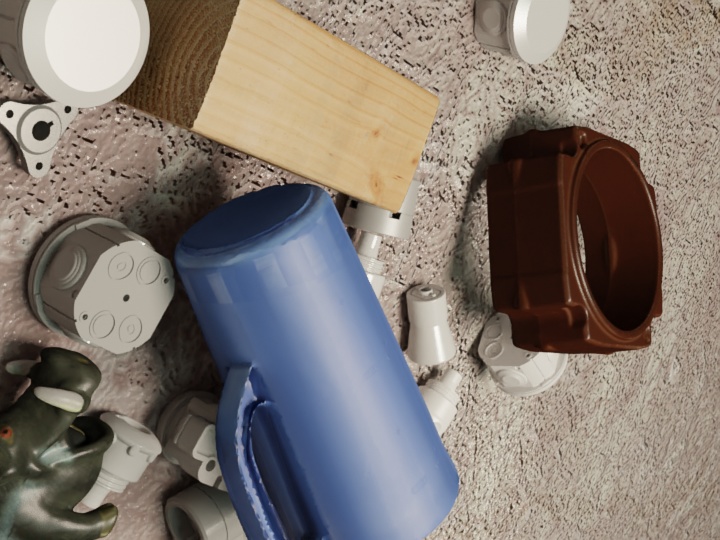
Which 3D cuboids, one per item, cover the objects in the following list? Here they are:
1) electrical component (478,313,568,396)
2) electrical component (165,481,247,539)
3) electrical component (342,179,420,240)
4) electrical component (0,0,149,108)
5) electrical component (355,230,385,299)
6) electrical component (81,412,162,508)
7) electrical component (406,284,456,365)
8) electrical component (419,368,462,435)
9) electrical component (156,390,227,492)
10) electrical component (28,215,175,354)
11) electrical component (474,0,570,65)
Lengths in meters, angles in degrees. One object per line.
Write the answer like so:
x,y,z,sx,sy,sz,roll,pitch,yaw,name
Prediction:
0.158,0.079,1.052,0.080,0.080,0.051,-53,134,-17,electrical component
-0.103,0.217,0.837,0.074,0.052,0.138,-27,127,-39,electrical component
0.017,-0.053,0.845,0.055,0.055,0.047,9,98,-51,electrical component
-0.162,-0.134,0.599,0.080,0.051,0.080,-24,125,-41,electrical component
0.000,0.000,0.859,0.043,0.043,0.062,15,95,-51,electrical component
-0.168,0.131,0.728,0.062,0.048,0.048,-57,141,-2,electrical component
0.061,0.046,0.954,0.044,0.044,0.065,-29,123,-38,electrical component
0.072,0.121,1.000,0.062,0.043,0.043,-55,140,-17,electrical component
-0.110,0.121,0.778,0.078,0.057,0.058,37,79,-51,electrical component
-0.160,0.010,0.671,0.080,0.051,0.080,-25,125,-40,electrical component
0.137,-0.217,0.906,0.080,0.051,0.080,-24,125,-41,electrical component
